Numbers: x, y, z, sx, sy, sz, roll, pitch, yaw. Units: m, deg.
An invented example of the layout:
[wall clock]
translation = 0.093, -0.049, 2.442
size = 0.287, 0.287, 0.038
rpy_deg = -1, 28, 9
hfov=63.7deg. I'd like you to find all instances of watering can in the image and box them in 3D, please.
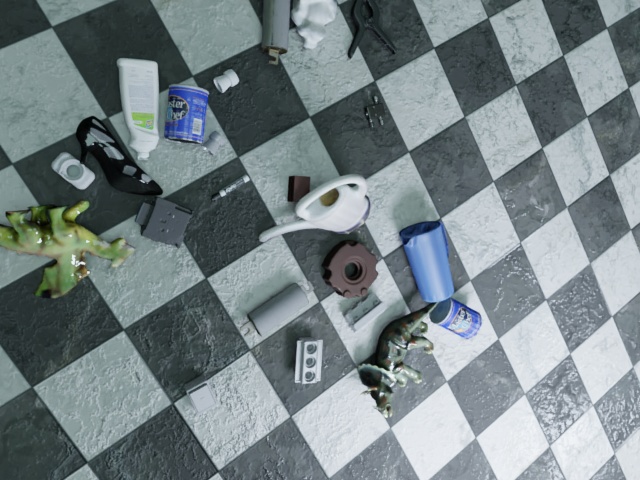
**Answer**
[watering can]
translation = 0.005, -0.075, 1.483
size = 0.344, 0.106, 0.222
rpy_deg = -34, -32, 24

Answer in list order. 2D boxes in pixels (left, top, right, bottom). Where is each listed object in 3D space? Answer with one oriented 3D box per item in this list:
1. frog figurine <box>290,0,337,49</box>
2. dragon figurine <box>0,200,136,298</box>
[frog figurine]
translation = -0.017, -0.644, 1.493
size = 0.138, 0.155, 0.125
rpy_deg = -22, 47, -28
[dragon figurine]
translation = -0.668, 0.032, 1.251
size = 0.412, 0.240, 0.123
rpy_deg = -11, 15, -20
